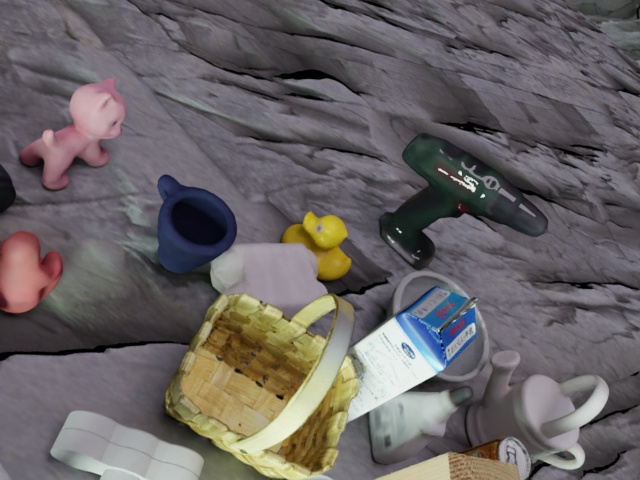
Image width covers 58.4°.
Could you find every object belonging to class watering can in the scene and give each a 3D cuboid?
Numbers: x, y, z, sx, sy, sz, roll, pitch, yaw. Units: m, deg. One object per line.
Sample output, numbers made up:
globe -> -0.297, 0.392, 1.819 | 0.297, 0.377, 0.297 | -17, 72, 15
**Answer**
watering can -> 0.288, 0.227, 0.758 | 0.173, 0.193, 0.101 | 33, 46, -10

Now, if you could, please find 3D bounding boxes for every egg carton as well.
egg carton -> -0.063, 0.057, 0.723 | 0.151, 0.069, 0.107 | -1, 61, -35

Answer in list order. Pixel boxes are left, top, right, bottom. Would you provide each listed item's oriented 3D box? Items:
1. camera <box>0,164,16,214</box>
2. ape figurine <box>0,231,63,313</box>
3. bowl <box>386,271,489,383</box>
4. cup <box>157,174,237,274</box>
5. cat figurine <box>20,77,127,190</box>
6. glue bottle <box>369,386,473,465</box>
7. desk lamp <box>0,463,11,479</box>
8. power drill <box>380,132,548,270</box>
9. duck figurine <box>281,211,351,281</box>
camera -> -0.387, -0.082, 0.576 | 0.137, 0.100, 0.143 | 49, 46, 5
ape figurine -> -0.297, 0.024, 0.569 | 0.078, 0.092, 0.076 | 20, 50, -22
bowl -> 0.154, 0.132, 0.816 | 0.168, 0.074, 0.167 | 18, 51, -23
cup -> -0.165, -0.012, 0.683 | 0.117, 0.094, 0.092 | 51, 46, 7
cat figurine -> -0.280, -0.136, 0.675 | 0.067, 0.117, 0.128 | 42, 45, -2
glue bottle -> 0.119, 0.206, 0.671 | 0.037, 0.172, 0.078 | 17, 51, -24
desk lamp -> -0.240, 0.214, 0.390 | 0.118, 0.213, 0.203 | -30, 79, -43
power drill -> 0.197, -0.046, 0.878 | 0.230, 0.208, 0.076 | 43, 45, -1
duck figurine -> 0.007, 0.003, 0.798 | 0.105, 0.086, 0.078 | 38, 46, -6
